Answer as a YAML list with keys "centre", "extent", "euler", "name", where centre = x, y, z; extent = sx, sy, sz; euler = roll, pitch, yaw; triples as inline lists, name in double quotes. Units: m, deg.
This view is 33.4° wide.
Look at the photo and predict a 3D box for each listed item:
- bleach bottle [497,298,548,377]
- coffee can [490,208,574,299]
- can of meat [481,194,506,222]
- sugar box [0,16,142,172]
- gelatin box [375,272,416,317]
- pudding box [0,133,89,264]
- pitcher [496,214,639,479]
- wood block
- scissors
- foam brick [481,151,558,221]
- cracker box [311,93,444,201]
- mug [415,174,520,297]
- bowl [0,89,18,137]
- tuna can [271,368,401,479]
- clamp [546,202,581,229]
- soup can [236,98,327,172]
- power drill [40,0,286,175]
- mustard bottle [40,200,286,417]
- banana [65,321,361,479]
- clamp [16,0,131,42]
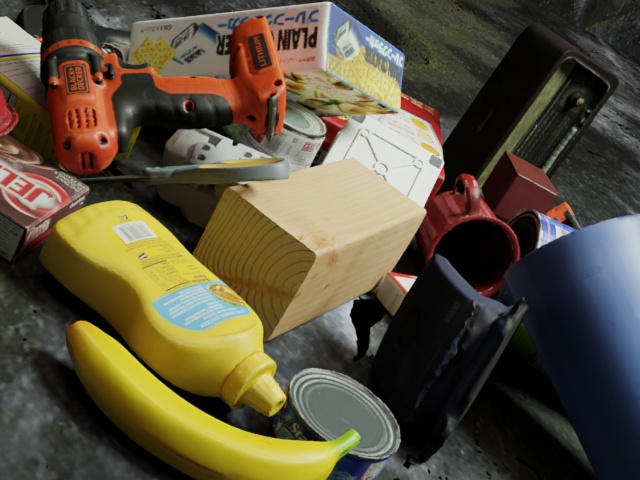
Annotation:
- centre: [0.267, 0.122, 0.958]
  extent: [0.251, 0.102, 0.068]
  euler: [37, 69, 11]
  name: "bleach bottle"
- centre: [0.251, 0.041, 1.084]
  extent: [0.140, 0.103, 0.103]
  euler: [23, 25, -15]
  name: "coffee can"
- centre: [0.210, -0.004, 1.181]
  extent: [0.102, 0.057, 0.084]
  euler: [30, 23, -1]
  name: "can of meat"
- centre: [-0.248, -0.128, 0.915]
  extent: [0.176, 0.048, 0.093]
  euler: [36, 27, 19]
  name: "sugar box"
- centre: [0.102, 0.069, 0.950]
  extent: [0.073, 0.030, 0.089]
  euler: [9, 29, -38]
  name: "gelatin box"
- centre: [-0.236, -0.040, 0.766]
  extent: [0.113, 0.039, 0.090]
  euler: [31, 26, 3]
  name: "pudding box"
- centre: [0.256, 0.106, 0.834]
  extent: [0.144, 0.149, 0.243]
  euler: [-12, 70, -23]
  name: "pitcher"
- centre: [-0.006, 0.002, 0.886]
  extent: [0.091, 0.090, 0.205]
  euler: [38, 26, 17]
  name: "wood block"
- centre: [-0.112, -0.052, 0.836]
  extent: [0.202, 0.016, 0.096]
  euler: [-1, 8, 22]
  name: "scissors"
- centre: [0.212, -0.051, 1.137]
  extent: [0.053, 0.051, 0.078]
  euler: [27, 20, -11]
  name: "foam brick"
- centre: [0.052, -0.120, 1.207]
  extent: [0.164, 0.072, 0.213]
  euler: [26, 26, -8]
  name: "cracker box"
- centre: [0.140, -0.009, 1.048]
  extent: [0.093, 0.117, 0.081]
  euler: [-5, 26, -6]
  name: "mug"
- centre: [-0.295, -0.110, 0.747]
  extent: [0.162, 0.055, 0.162]
  euler: [5, 23, -2]
  name: "bowl"
- centre: [0.010, 0.129, 0.728]
  extent: [0.086, 0.034, 0.086]
  euler: [25, 25, -13]
  name: "tuna can"
- centre: [0.298, 0.024, 1.180]
  extent: [0.171, 0.039, 0.120]
  euler: [41, 13, -47]
  name: "clamp"
- centre: [-0.046, -0.071, 0.964]
  extent: [0.068, 0.102, 0.068]
  euler: [24, 25, -13]
  name: "soup can"
- centre: [-0.129, -0.135, 0.860]
  extent: [0.187, 0.057, 0.184]
  euler: [-8, 54, -11]
  name: "power drill"
- centre: [-0.096, 0.051, 0.727]
  extent: [0.192, 0.058, 0.096]
  euler: [40, 25, 20]
  name: "mustard bottle"
- centre: [-0.074, 0.113, 0.653]
  extent: [0.197, 0.037, 0.069]
  euler: [24, 34, -4]
  name: "banana"
- centre: [-0.238, -0.208, 1.088]
  extent: [0.164, 0.036, 0.210]
  euler: [29, 26, -5]
  name: "clamp"
